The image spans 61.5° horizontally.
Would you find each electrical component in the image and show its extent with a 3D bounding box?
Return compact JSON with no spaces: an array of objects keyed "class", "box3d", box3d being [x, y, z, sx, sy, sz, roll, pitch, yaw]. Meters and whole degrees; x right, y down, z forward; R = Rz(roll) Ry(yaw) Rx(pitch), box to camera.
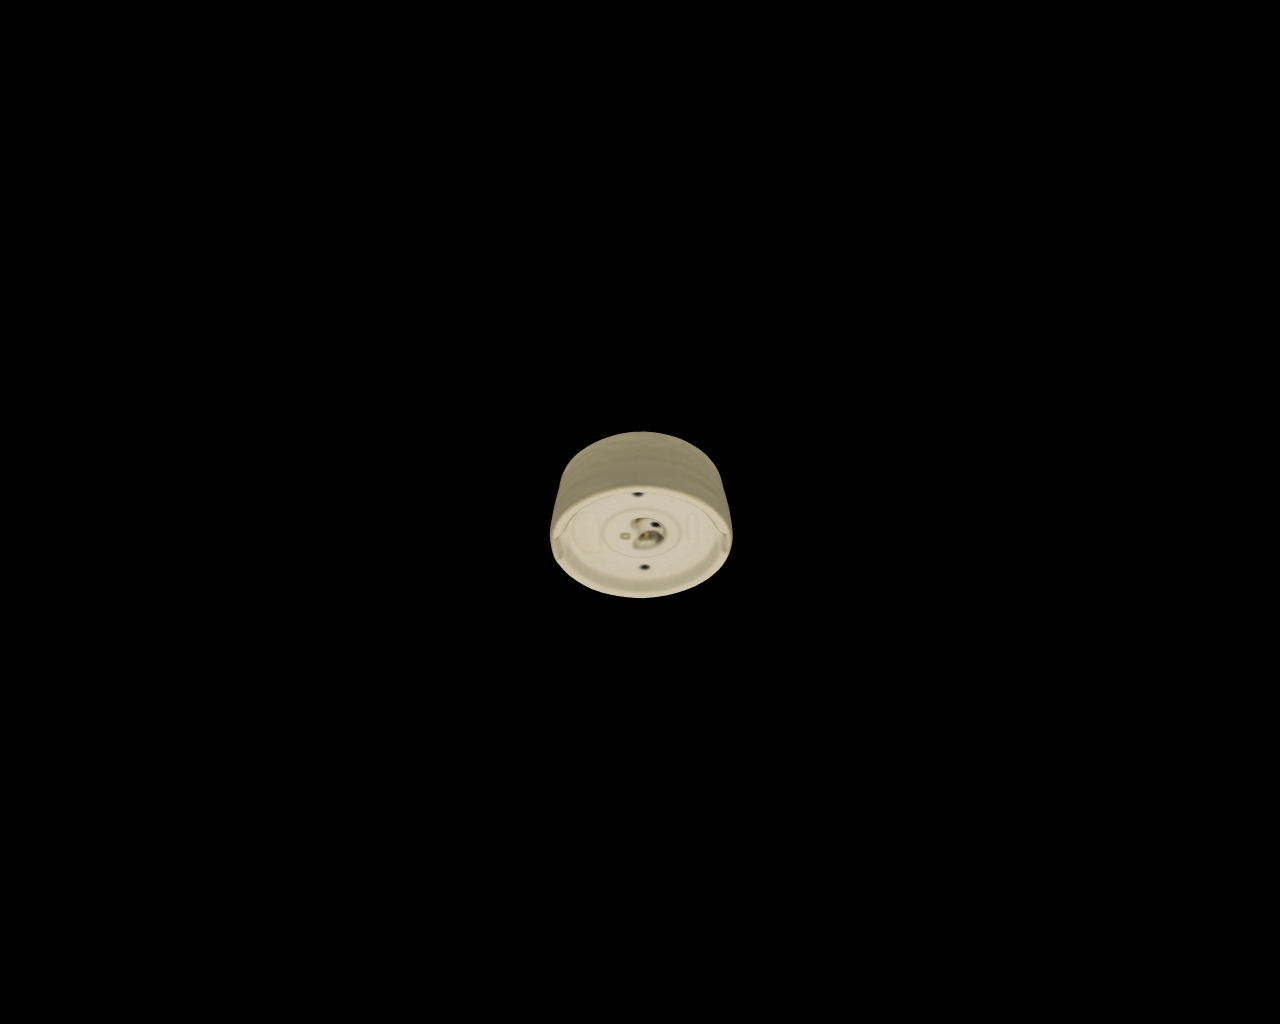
[{"class":"electrical component","box3d":[0.001,-0.003,0.650,0.108,0.060,0.108,0,-40,0]}]
